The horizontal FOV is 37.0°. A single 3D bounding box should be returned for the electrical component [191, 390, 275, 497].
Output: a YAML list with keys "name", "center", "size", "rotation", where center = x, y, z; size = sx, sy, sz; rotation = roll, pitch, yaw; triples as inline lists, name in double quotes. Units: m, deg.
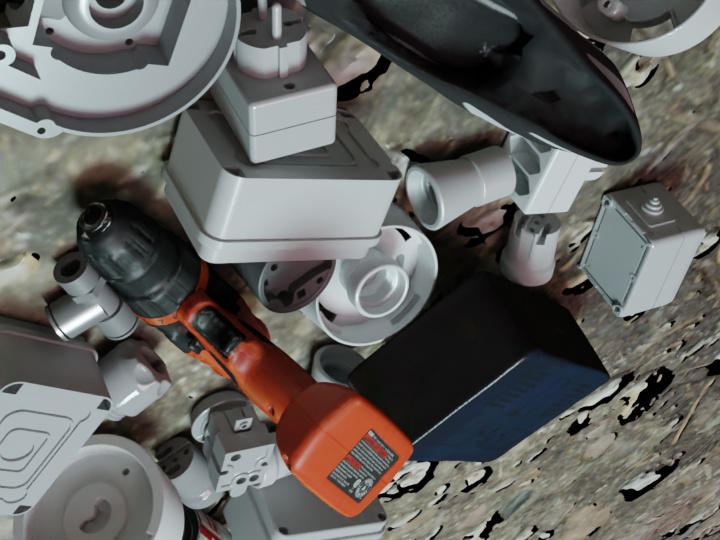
- name: "electrical component"
  center: [-0.092, 0.120, 0.769]
  size: [0.048, 0.055, 0.066]
  rotation: [-8, 136, -29]

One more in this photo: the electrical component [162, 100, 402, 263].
- name: "electrical component"
  center: [-0.045, -0.048, 0.599]
  size: [0.113, 0.078, 0.057]
  rotation: [-2, 130, -33]

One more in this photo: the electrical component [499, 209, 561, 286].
- name: "electrical component"
  center: [0.125, -0.018, 0.784]
  size: [0.040, 0.040, 0.046]
  rotation: [-13, 133, -23]

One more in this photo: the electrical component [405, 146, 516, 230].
- name: "electrical component"
  center: [0.068, -0.056, 0.700]
  size: [0.065, 0.044, 0.044]
  rotation: [-21, 141, -23]

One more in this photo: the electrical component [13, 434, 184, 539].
- name: "electrical component"
  center: [-0.173, 0.173, 0.734]
  size: [0.108, 0.108, 0.060]
  rotation: [-30, 149, -3]

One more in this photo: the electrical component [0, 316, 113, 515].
- name: "electrical component"
  center: [-0.214, 0.089, 0.650]
  size: [0.078, 0.057, 0.113]
  rotation: [20, 118, -45]

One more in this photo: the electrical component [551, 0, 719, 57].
- name: "electrical component"
  center: [0.159, -0.169, 0.596]
  size: [0.064, 0.099, 0.099]
  rotation: [11, 126, -49]

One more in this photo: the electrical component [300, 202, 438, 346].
- name: "electrical component"
  center: [0.000, 0.000, 0.715]
  size: [0.099, 0.064, 0.099]
  rotation: [-15, 126, -23]

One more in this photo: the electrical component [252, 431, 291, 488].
- name: "electrical component"
  center: [-0.065, 0.142, 0.828]
  size: [0.046, 0.040, 0.040]
  rotation: [-13, 139, -33]

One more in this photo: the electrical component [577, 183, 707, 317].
- name: "electrical component"
  center: [0.220, -0.021, 0.826]
  size: [0.061, 0.061, 0.096]
  rotation: [-14, 139, -23]

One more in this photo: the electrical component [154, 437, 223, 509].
- name: "electrical component"
  center: [-0.126, 0.149, 0.792]
  size: [0.040, 0.040, 0.046]
  rotation: [-33, 137, 1]

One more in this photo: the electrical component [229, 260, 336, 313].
- name: "electrical component"
  center: [-0.050, -0.009, 0.656]
  size: [0.055, 0.047, 0.055]
  rotation: [-24, 135, -27]

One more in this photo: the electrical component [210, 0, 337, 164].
- name: "electrical component"
  center: [-0.045, -0.107, 0.544]
  size: [0.047, 0.065, 0.076]
  rotation: [-17, 140, -19]

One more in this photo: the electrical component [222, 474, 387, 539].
- name: "electrical component"
  center: [-0.044, 0.196, 0.870]
  size: [0.113, 0.078, 0.057]
  rotation: [2, 134, -36]

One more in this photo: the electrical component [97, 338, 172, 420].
- name: "electrical component"
  center: [-0.156, 0.076, 0.687]
  size: [0.062, 0.043, 0.043]
  rotation: [-38, 142, 8]

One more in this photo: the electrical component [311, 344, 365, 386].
- name: "electrical component"
  center: [-0.021, 0.089, 0.794]
  size: [0.045, 0.045, 0.055]
  rotation: [-2, 134, -33]

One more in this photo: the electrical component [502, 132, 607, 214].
- name: "electrical component"
  center: [0.140, -0.078, 0.720]
  size: [0.077, 0.047, 0.065]
  rotation: [-5, 135, -31]
